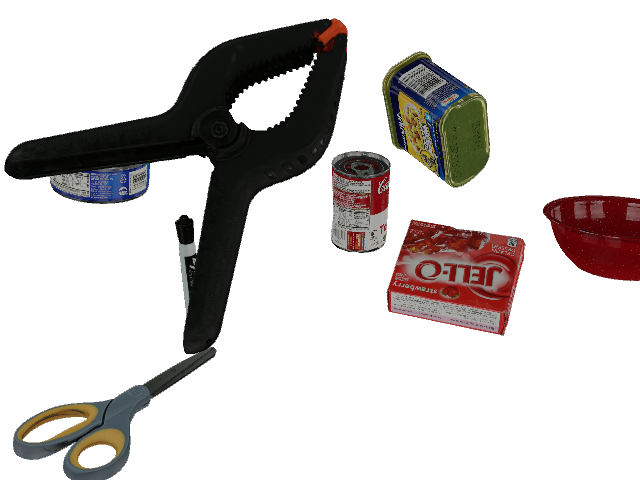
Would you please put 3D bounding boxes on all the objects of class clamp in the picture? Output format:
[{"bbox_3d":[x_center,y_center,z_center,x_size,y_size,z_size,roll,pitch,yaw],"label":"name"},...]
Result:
[{"bbox_3d":[-0.054,-0.047,0.620,0.210,0.164,0.036,-37,-14,-11],"label":"clamp"}]

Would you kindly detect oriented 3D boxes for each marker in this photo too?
[{"bbox_3d":[-0.137,0.030,1.117,0.020,0.121,0.020,-2,26,1],"label":"marker"}]

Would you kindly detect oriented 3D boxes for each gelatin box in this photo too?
[{"bbox_3d":[0.101,0.026,0.790,0.089,0.073,0.030,10,-40,14],"label":"gelatin box"}]

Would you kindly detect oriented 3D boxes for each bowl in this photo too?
[{"bbox_3d":[0.304,0.000,1.075,0.162,0.055,0.162,2,17,-1],"label":"bowl"}]

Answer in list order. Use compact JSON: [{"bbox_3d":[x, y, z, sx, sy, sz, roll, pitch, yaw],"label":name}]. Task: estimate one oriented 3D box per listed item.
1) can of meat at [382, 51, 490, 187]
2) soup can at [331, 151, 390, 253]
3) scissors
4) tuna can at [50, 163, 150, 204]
[{"bbox_3d":[0.109,-0.109,0.981,0.057,0.102,0.084,-33,49,-16],"label":"can of meat"},{"bbox_3d":[0.046,-0.045,1.252,0.068,0.102,0.068,1,29,-1],"label":"soup can"},{"bbox_3d":[-0.142,0.138,0.848,0.201,0.016,0.096,-17,36,-36],"label":"scissors"},{"bbox_3d":[-0.190,-0.062,0.919,0.086,0.034,0.086,5,24,-3],"label":"tuna can"}]
